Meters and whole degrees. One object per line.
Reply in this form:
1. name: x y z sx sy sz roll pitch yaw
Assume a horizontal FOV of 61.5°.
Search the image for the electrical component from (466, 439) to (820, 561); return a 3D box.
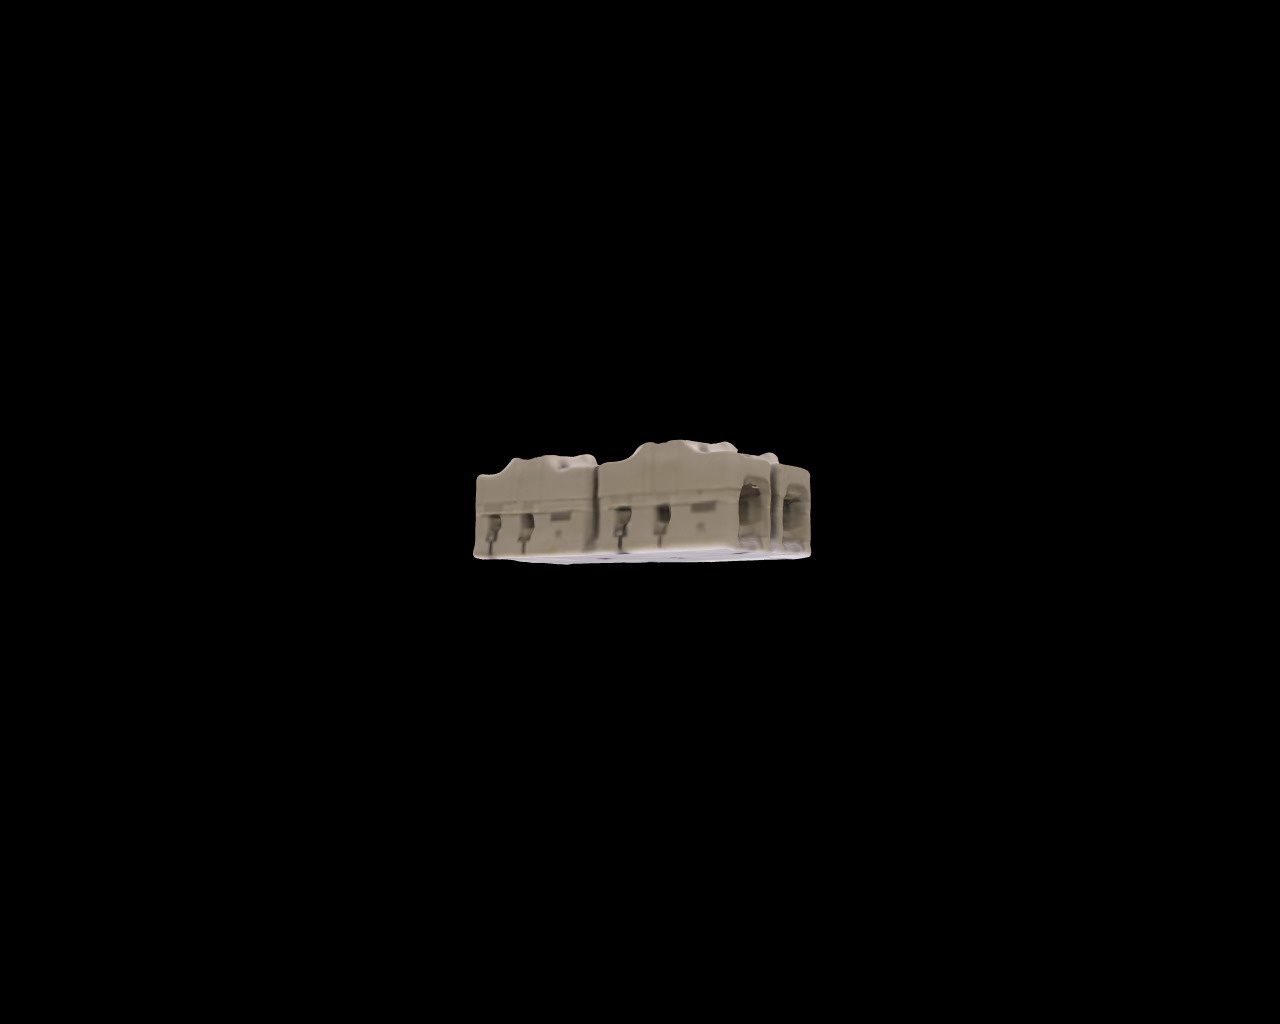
1. electrical component: 0.001 -0.003 0.650 0.186 0.060 0.105 -3 -6 33
